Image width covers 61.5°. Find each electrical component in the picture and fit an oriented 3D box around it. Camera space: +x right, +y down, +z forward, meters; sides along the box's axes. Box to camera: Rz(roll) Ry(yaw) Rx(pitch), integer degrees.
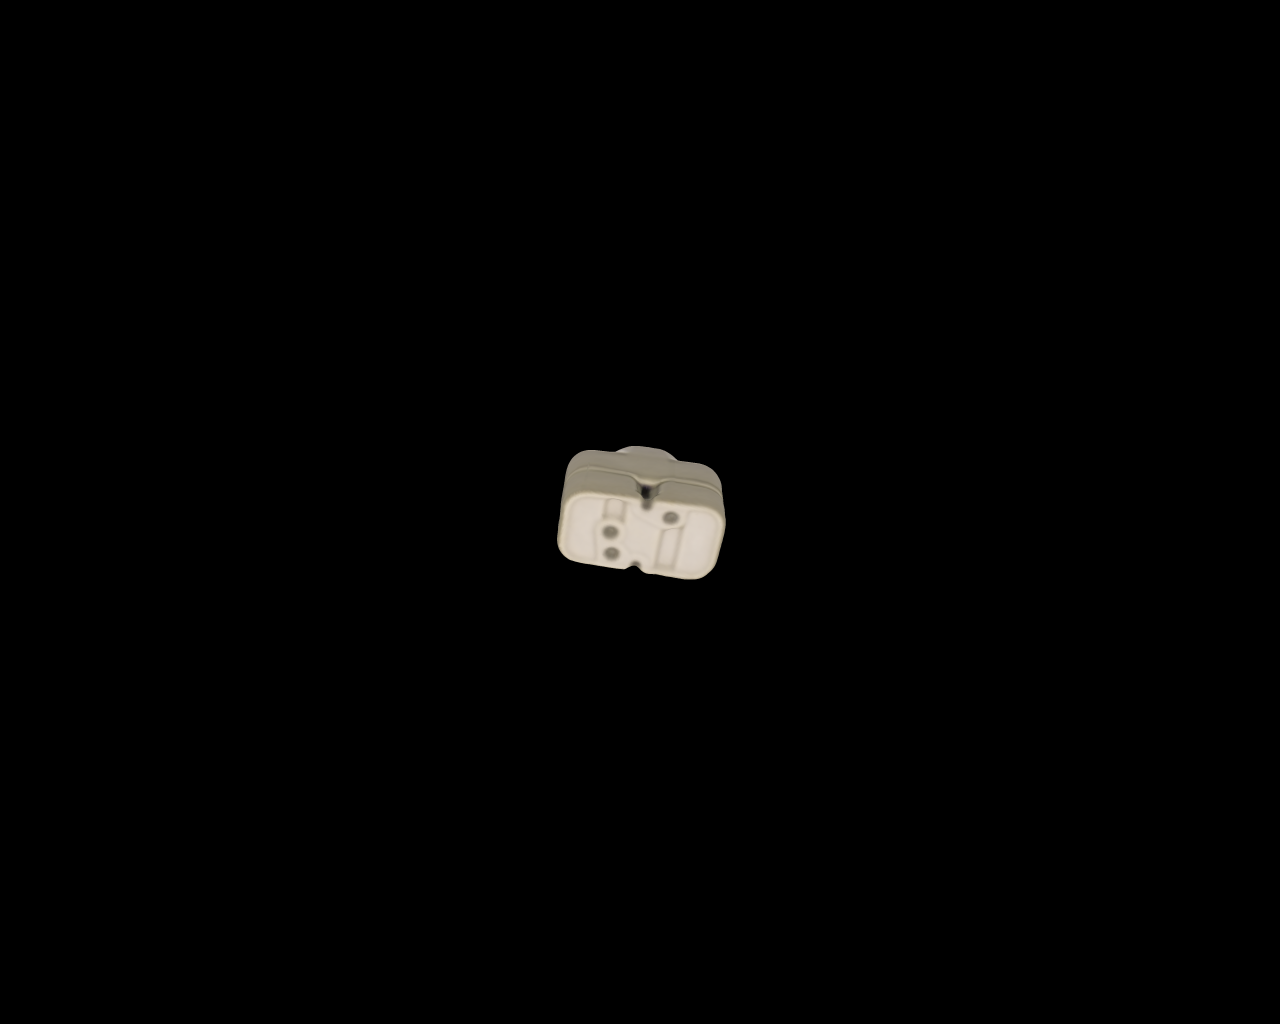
[{"bbox_3d":[0.001,-0.003,0.650,0.095,0.053,0.059,8,34,-5],"label":"electrical component"}]
